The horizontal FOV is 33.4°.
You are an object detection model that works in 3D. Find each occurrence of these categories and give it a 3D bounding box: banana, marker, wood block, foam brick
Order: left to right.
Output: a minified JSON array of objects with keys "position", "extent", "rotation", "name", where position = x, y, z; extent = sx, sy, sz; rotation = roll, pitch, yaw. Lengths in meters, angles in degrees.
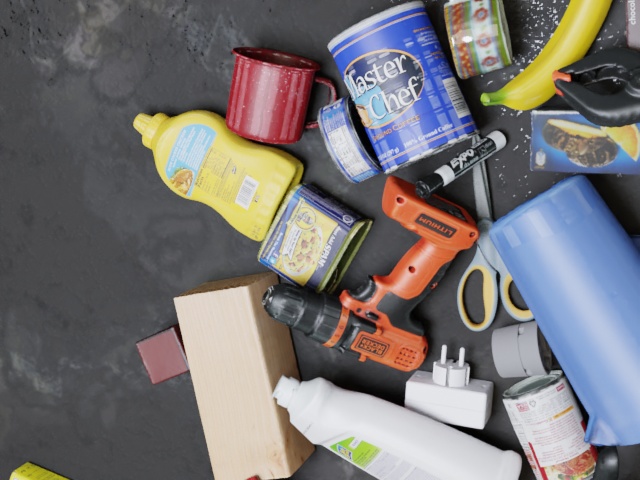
[{"position":[-0.157,0.120,1.180],"extent":[0.051,0.078,0.053],"rotation":[-24,88,21],"name":"foam brick"},{"position":[-0.079,0.146,1.151],"extent":[0.091,0.090,0.206],"rotation":[-11,95,20],"name":"wood block"},{"position":[0.136,-0.073,1.035],"extent":[0.020,0.120,0.020],"rotation":[35,143,32],"name":"marker"},{"position":[0.232,-0.195,1.006],"extent":[0.037,0.069,0.198],"rotation":[40,99,35],"name":"banana"}]

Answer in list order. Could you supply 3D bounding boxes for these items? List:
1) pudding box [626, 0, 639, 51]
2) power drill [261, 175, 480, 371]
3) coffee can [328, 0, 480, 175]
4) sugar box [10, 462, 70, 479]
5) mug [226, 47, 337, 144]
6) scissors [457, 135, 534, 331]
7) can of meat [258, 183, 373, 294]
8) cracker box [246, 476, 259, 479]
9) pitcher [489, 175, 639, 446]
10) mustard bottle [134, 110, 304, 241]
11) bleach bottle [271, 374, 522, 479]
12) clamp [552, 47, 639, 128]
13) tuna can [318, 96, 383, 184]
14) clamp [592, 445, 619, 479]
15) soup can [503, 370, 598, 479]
[{"position":[0.331,-0.184,0.987],"extent":[0.090,0.039,0.113],"rotation":[-2,98,19],"name":"pudding box"},{"position":[0.057,0.032,1.065],"extent":[0.184,0.057,0.188],"rotation":[22,113,-21],"name":"power drill"},{"position":[0.082,-0.148,1.043],"extent":[0.103,0.102,0.140],"rotation":[-24,91,20],"name":"coffee can"},{"position":[-0.295,0.343,1.279],"extent":[0.176,0.048,0.093],"rotation":[19,103,12],"name":"sugar box"},{"position":[-0.040,-0.147,1.100],"extent":[0.117,0.093,0.081],"rotation":[5,109,-19],"name":"mug"},{"position":[0.186,-0.002,1.076],"extent":[0.096,0.016,0.202],"rotation":[11,102,18],"name":"scissors"},{"position":[-0.007,0.001,1.122],"extent":[0.084,0.057,0.102],"rotation":[33,107,13],"name":"can of meat"},{"position":[-0.064,0.369,1.149],"extent":[0.164,0.072,0.213],"rotation":[-35,114,21],"name":"cracker box"},{"position":[0.274,0.059,1.007],"extent":[0.145,0.149,0.243],"rotation":[-35,83,36],"name":"pitcher"},{"position":[-0.118,-0.084,1.144],"extent":[0.192,0.058,0.096],"rotation":[30,112,12],"name":"mustard bottle"},{"position":[0.070,0.202,1.081],"extent":[0.251,0.068,0.103],"rotation":[28,140,-1],"name":"bleach bottle"},{"position":[0.292,-0.125,0.949],"extent":[0.172,0.039,0.120],"rotation":[-1,58,24],"name":"clamp"},{"position":[0.033,-0.102,1.076],"extent":[0.034,0.086,0.086],"rotation":[-24,90,19],"name":"tuna can"},{"position":[0.275,0.264,1.032],"extent":[0.164,0.036,0.210],"rotation":[29,135,-22],"name":"clamp"},{"position":[0.231,0.189,1.064],"extent":[0.069,0.068,0.102],"rotation":[-23,90,20],"name":"soup can"}]
